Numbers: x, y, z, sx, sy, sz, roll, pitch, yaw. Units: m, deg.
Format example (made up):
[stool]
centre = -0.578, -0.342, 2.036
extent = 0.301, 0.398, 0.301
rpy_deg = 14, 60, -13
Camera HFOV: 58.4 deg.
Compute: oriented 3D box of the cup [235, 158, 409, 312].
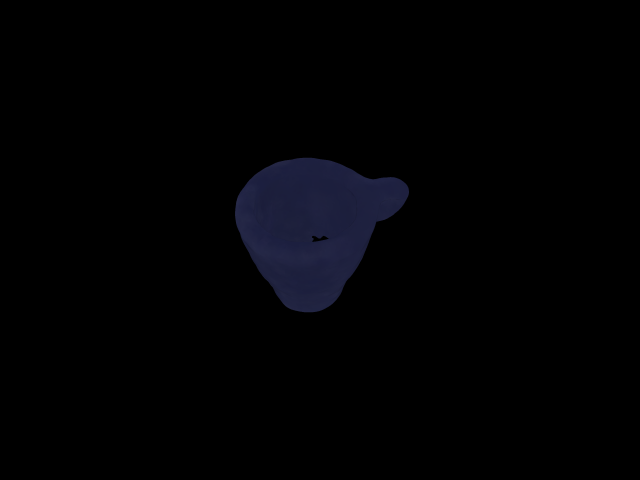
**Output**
[cup]
centre = 0.004, 0.001, 0.400
extent = 0.118, 0.095, 0.091
rpy_deg = -17, 51, -14
